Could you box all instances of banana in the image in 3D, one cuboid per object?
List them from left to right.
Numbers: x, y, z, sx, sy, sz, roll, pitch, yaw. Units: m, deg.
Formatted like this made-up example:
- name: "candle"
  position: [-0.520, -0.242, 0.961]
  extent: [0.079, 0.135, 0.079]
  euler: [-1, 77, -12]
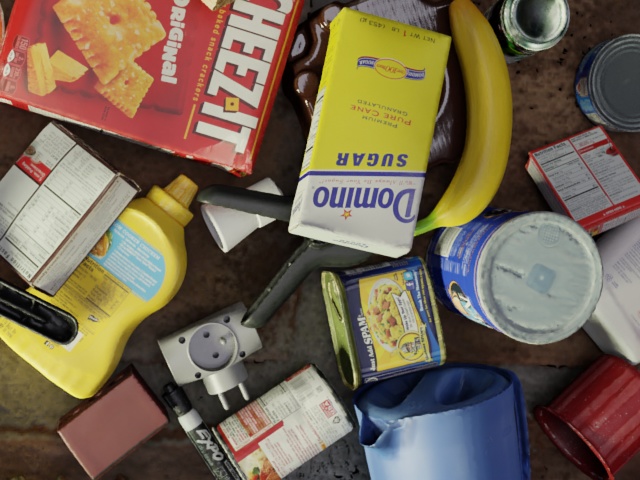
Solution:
- name: "banana"
  position: [0.124, -0.095, 0.869]
  extent: [0.069, 0.037, 0.198]
  euler: [9, 93, -17]

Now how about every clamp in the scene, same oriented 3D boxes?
- name: "clamp"
  position: [-0.295, 0.014, 0.782]
  extent: [0.210, 0.164, 0.036]
  euler: [27, 87, 23]
- name: "clamp"
  position: [-0.006, 0.001, 0.860]
  extent: [0.171, 0.039, 0.120]
  euler: [-11, 105, -6]

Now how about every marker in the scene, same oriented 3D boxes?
- name: "marker"
  position: [-0.097, 0.172, 0.905]
  extent: [0.020, 0.020, 0.121]
  euler: [-33, 99, -8]

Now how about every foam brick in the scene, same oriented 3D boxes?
- name: "foam brick"
  position: [-0.169, 0.147, 0.872]
  extent: [0.078, 0.053, 0.051]
  euler: [-38, 100, -8]

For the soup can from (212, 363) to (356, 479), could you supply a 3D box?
- name: "soup can"
  position: [-0.030, 0.157, 0.892]
  extent: [0.102, 0.068, 0.068]
  euler: [-33, 99, -8]

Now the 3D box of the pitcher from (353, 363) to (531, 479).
- name: "pitcher"
  position: [0.119, 0.230, 0.905]
  extent: [0.149, 0.145, 0.243]
  euler: [-9, 99, 2]

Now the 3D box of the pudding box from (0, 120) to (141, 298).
- name: "pudding box"
  position: [-0.210, -0.026, 0.838]
  extent: [0.090, 0.039, 0.113]
  euler: [37, 87, 26]

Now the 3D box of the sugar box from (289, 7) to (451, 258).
- name: "sugar box"
  position: [0.039, -0.082, 0.828]
  extent: [0.093, 0.048, 0.176]
  euler: [12, 79, -11]

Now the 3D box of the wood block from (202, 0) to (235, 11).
- name: "wood block"
  position: [-0.108, -0.282, 0.792]
  extent: [0.206, 0.091, 0.090]
  euler: [45, 51, 9]

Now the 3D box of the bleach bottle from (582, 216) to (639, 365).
- name: "bleach bottle"
  position: [0.332, -0.007, 0.956]
  extent: [0.250, 0.068, 0.102]
  euler: [-41, 98, -8]

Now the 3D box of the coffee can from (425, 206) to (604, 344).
- name: "coffee can"
  position: [0.156, 0.025, 0.883]
  extent: [0.102, 0.140, 0.103]
  euler: [-1, 94, -11]

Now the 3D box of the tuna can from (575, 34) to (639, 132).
- name: "tuna can"
  position: [0.272, -0.139, 0.949]
  extent: [0.086, 0.034, 0.086]
  euler: [-1, 94, -11]

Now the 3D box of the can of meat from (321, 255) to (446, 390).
- name: "can of meat"
  position: [0.054, 0.068, 0.907]
  extent: [0.084, 0.057, 0.102]
  euler: [-12, 92, -12]

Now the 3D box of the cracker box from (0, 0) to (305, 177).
- name: "cracker box"
  position: [-0.135, -0.159, 0.848]
  extent: [0.213, 0.072, 0.164]
  euler: [17, 90, -13]

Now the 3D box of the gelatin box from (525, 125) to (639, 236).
- name: "gelatin box"
  position: [0.232, -0.050, 0.929]
  extent: [0.073, 0.030, 0.089]
  euler: [-22, 62, -9]

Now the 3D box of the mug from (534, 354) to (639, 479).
- name: "mug"
  position: [0.255, 0.163, 0.946]
  extent: [0.081, 0.093, 0.117]
  euler: [-40, 131, -11]

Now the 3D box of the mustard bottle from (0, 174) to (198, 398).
- name: "mustard bottle"
  position: [-0.164, 0.026, 0.860]
  extent: [0.096, 0.058, 0.191]
  euler: [38, 86, 6]
